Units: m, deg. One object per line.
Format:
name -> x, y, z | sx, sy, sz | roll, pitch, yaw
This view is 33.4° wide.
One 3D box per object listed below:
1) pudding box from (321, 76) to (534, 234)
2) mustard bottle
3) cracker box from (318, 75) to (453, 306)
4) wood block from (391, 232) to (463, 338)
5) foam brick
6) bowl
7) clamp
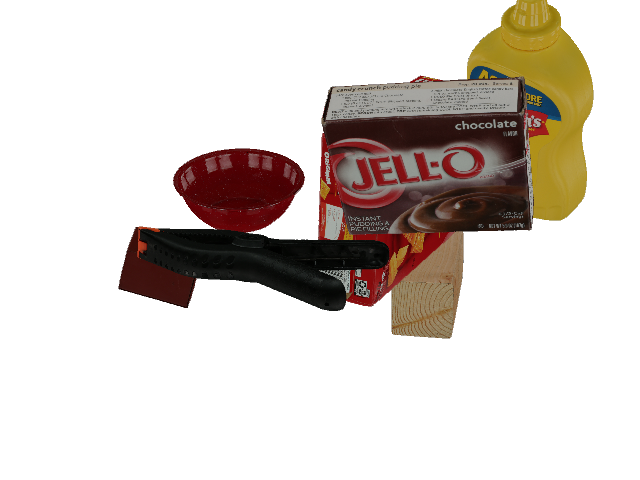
pudding box -> 0.064, -0.047, 0.612 | 0.113, 0.039, 0.090 | -3, -43, 13
mustard bottle -> 0.154, -0.104, 0.790 | 0.096, 0.191, 0.058 | 32, 60, 31
cracker box -> 0.077, -0.053, 1.046 | 0.072, 0.164, 0.213 | 16, 29, 26
wood block -> 0.166, 0.062, 1.631 | 0.091, 0.090, 0.206 | 3, 23, 11
foam brick -> -0.168, 0.029, 1.130 | 0.078, 0.051, 0.053 | 17, 29, -4
bowl -> -0.101, -0.055, 1.323 | 0.162, 0.055, 0.162 | 0, 31, 0
clamp -> -0.055, 0.017, 0.870 | 0.210, 0.036, 0.164 | 6, 12, 8
